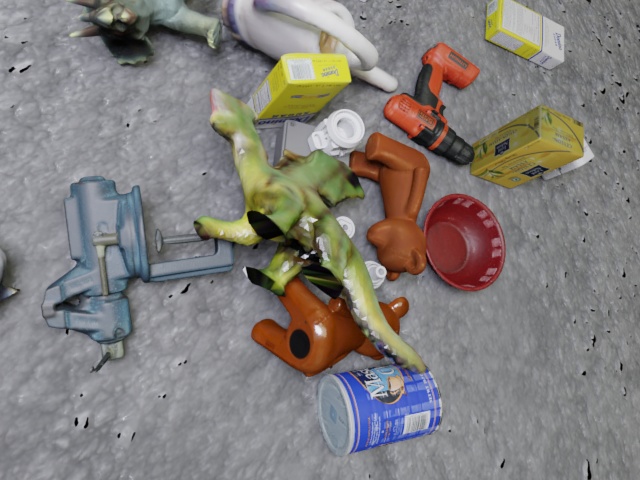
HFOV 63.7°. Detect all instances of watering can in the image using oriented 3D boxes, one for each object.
[{"bbox_3d":[-0.006,-0.302,0.784,0.226,0.348,0.103,28,100,20],"label":"watering can"}]

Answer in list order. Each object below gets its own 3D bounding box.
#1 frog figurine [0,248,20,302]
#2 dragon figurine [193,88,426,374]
[{"bbox_3d":[-0.420,0.021,0.540,0.138,0.123,0.158,-30,101,-8],"label":"frog figurine"},{"bbox_3d":[0.002,-0.033,0.661,0.408,0.120,0.248,40,45,-10],"label":"dragon figurine"}]
